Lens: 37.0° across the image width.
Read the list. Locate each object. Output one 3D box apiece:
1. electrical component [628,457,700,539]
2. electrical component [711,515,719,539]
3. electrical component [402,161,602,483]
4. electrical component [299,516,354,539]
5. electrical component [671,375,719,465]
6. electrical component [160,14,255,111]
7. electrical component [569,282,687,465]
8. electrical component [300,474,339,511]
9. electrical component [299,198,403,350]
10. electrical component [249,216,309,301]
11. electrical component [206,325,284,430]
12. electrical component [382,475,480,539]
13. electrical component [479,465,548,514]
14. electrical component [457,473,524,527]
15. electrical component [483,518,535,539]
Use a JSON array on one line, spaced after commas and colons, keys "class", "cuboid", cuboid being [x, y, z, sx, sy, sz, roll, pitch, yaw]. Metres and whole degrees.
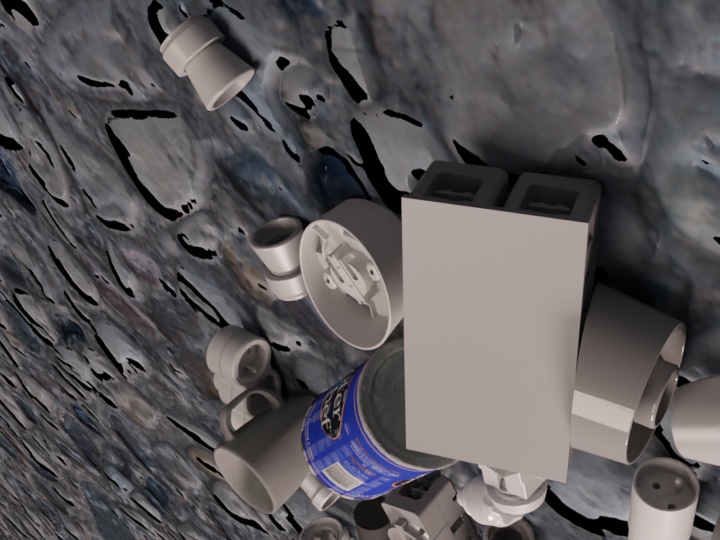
[{"class": "electrical component", "cuboid": [0.209, 0.171, 0.745, 0.043, 0.043, 0.081, 27, 144, 31]}, {"class": "electrical component", "cuboid": [0.256, 0.178, 0.685, 0.047, 0.055, 0.055, 13, 136, 39]}, {"class": "electrical component", "cuboid": [0.087, 0.031, 0.663, 0.105, 0.060, 0.186, 9, 124, 18]}, {"class": "electrical component", "cuboid": [-0.035, 0.314, 1.204, 0.078, 0.058, 0.057, 18, 142, 40]}, {"class": "electrical component", "cuboid": [0.233, 0.097, 0.624, 0.077, 0.043, 0.079, -7, 140, 40]}, {"class": "electrical component", "cuboid": [-0.110, -0.149, 0.771, 0.055, 0.045, 0.045, 49, 150, -1]}, {"class": "electrical component", "cuboid": [0.153, 0.063, 0.641, 0.064, 0.099, 0.099, 21, 141, 26]}, {"class": "electrical component", "cuboid": [-0.043, 0.222, 1.126, 0.046, 0.040, 0.040, 43, 150, 19]}, {"class": "electrical component", "cuboid": [0.000, 0.000, 0.787, 0.099, 0.064, 0.099, 31, 146, 24]}, {"class": "electrical component", "cuboid": [-0.059, -0.009, 0.871, 0.045, 0.045, 0.055, 15, 137, 43]}, {"class": "electrical component", "cuboid": [-0.122, 0.111, 1.081, 0.074, 0.052, 0.138, 22, 141, 37]}, {"class": "electrical component", "cuboid": [0.064, 0.238, 0.992, 0.050, 0.056, 0.089, 6, 130, 49]}, {"class": "electrical component", "cuboid": [0.120, 0.156, 0.838, 0.066, 0.048, 0.055, 14, 129, 43]}, {"class": "electrical component", "cuboid": [0.106, 0.190, 0.897, 0.043, 0.043, 0.062, 55, 150, -13]}, {"class": "electrical component", "cuboid": [0.128, 0.246, 0.937, 0.044, 0.044, 0.065, 32, 151, 25]}]
